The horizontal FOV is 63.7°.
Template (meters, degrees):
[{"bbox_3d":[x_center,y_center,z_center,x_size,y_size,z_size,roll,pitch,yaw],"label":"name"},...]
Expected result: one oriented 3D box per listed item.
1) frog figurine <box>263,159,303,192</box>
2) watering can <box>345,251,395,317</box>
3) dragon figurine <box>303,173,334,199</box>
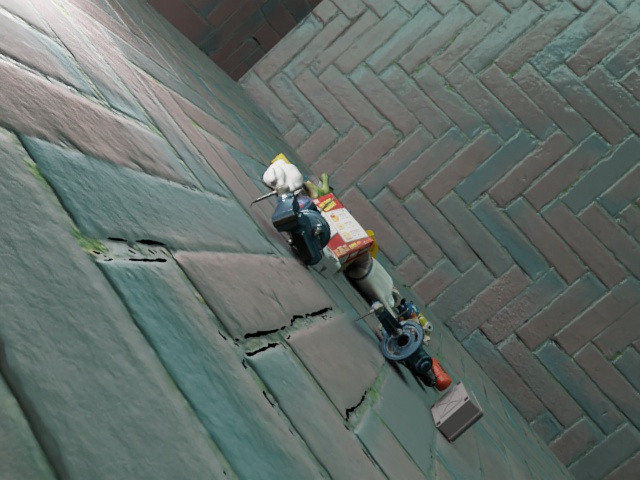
[{"bbox_3d":[-0.129,-0.221,1.771,0.157,0.122,0.140,60,13,-62],"label":"frog figurine"},{"bbox_3d":[0.186,0.158,1.729,0.221,0.103,0.355,47,16,-27],"label":"watering can"},{"bbox_3d":[0.006,-0.102,2.028,0.401,0.122,0.249,67,15,-46],"label":"dragon figurine"}]
